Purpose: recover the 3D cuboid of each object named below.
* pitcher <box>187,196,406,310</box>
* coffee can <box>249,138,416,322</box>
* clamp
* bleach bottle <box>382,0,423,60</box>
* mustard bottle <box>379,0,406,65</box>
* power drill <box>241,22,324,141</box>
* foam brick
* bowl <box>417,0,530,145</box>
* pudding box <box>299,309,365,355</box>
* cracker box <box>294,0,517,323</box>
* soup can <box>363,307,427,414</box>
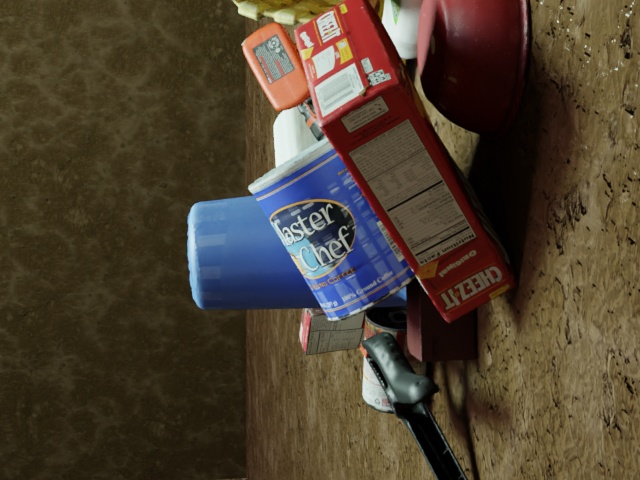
[{"bbox_3d":[-0.007,0.001,1.071,0.149,0.243,0.145,-128,34,-87],"label":"pitcher"},{"bbox_3d":[0.016,-0.013,0.943,0.140,0.102,0.103,59,174,-7],"label":"coffee can"},{"bbox_3d":[0.086,0.154,0.980,0.210,0.036,0.164,-128,15,-66],"label":"clamp"},{"bbox_3d":[0.092,-0.248,0.959,0.251,0.068,0.102,103,165,-67],"label":"bleach bottle"},{"bbox_3d":[0.064,-0.173,1.171,0.096,0.058,0.192,-99,11,-50],"label":"mustard bottle"},{"bbox_3d":[-0.018,-0.175,1.293,0.184,0.057,0.187,61,-170,14],"label":"power drill"},{"bbox_3d":[0.108,0.067,0.958,0.051,0.053,0.078,-147,55,-79],"label":"foam brick"},{"bbox_3d":[0.115,-0.157,0.853,0.162,0.055,0.162,178,90,-81],"label":"bowl"},{"bbox_3d":[0.035,0.091,1.241,0.090,0.113,0.039,99,163,-53],"label":"pudding box"},{"bbox_3d":[0.067,-0.066,0.839,0.213,0.072,0.164,55,-167,-33],"label":"cracker box"},{"bbox_3d":[0.079,0.121,1.114,0.068,0.068,0.102,-110,20,-65],"label":"soup can"}]
